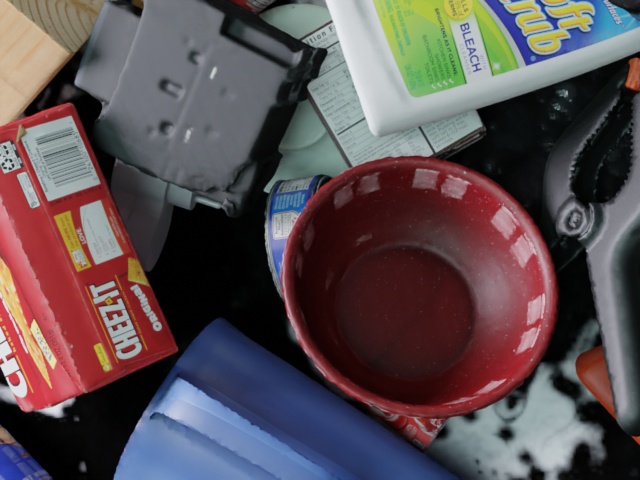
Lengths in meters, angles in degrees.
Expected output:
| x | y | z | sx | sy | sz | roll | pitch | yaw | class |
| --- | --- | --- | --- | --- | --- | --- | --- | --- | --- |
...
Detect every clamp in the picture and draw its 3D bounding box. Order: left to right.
| x | y | z | sx | sy | sz | roll | pitch | yaw | class |
| --- | --- | --- | --- | --- | --- | --- | --- | --- | --- |
| 0.155 | -0.005 | 0.640 | 0.165 | 0.036 | 0.210 | 13 | 88 | 54 | clamp |

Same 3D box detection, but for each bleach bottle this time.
| x | y | z | sx | sy | sz | roll | pitch | yaw | class |
| --- | --- | --- | --- | --- | --- | --- | --- | --- | --- |
| 0.134 | -0.144 | 0.612 | 0.251 | 0.068 | 0.102 | -19 | 96 | 5 | bleach bottle |

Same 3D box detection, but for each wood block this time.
| x | y | z | sx | sy | sz | roll | pitch | yaw | class |
| --- | --- | --- | --- | --- | --- | --- | --- | --- | --- |
| -0.236 | -0.117 | 0.717 | 0.090 | 0.090 | 0.206 | 40 | 130 | -19 | wood block |

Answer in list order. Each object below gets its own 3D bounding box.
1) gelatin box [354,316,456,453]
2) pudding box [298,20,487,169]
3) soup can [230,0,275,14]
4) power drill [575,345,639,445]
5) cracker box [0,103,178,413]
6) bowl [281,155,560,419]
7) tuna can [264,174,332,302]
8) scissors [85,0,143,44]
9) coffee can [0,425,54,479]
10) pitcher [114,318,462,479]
| x | y | z | sx | sy | sz | roll | pitch | yaw | class |
| --- | --- | --- | --- | --- | --- | --- | --- | --- | --- |
| 0.059 | 0.089 | 0.691 | 0.073 | 0.030 | 0.089 | 38 | 140 | 10 | gelatin box |
| 0.041 | -0.094 | 0.677 | 0.090 | 0.039 | 0.113 | -30 | 85 | 5 | pudding box |
| -0.050 | -0.182 | 0.693 | 0.102 | 0.068 | 0.068 | -32 | 86 | 20 | soup can |
| 0.243 | 0.041 | 0.622 | 0.188 | 0.057 | 0.184 | -45 | 78 | 21 | power drill |
| -0.184 | 0.024 | 0.707 | 0.214 | 0.072 | 0.164 | -26 | 88 | 62 | cracker box |
| 0.056 | 0.033 | 0.633 | 0.162 | 0.055 | 0.162 | 2 | 67 | -5 | bowl |
| -0.005 | 0.001 | 0.693 | 0.034 | 0.086 | 0.086 | -8 | 95 | 19 | tuna can |
| -0.118 | -0.105 | 0.757 | 0.096 | 0.016 | 0.202 | -18 | 92 | 21 | scissors |
| -0.281 | 0.176 | 0.811 | 0.140 | 0.102 | 0.103 | 43 | 109 | 9 | coffee can |
| -0.002 | 0.162 | 0.681 | 0.243 | 0.149 | 0.145 | 29 | 119 | 8 | pitcher |
